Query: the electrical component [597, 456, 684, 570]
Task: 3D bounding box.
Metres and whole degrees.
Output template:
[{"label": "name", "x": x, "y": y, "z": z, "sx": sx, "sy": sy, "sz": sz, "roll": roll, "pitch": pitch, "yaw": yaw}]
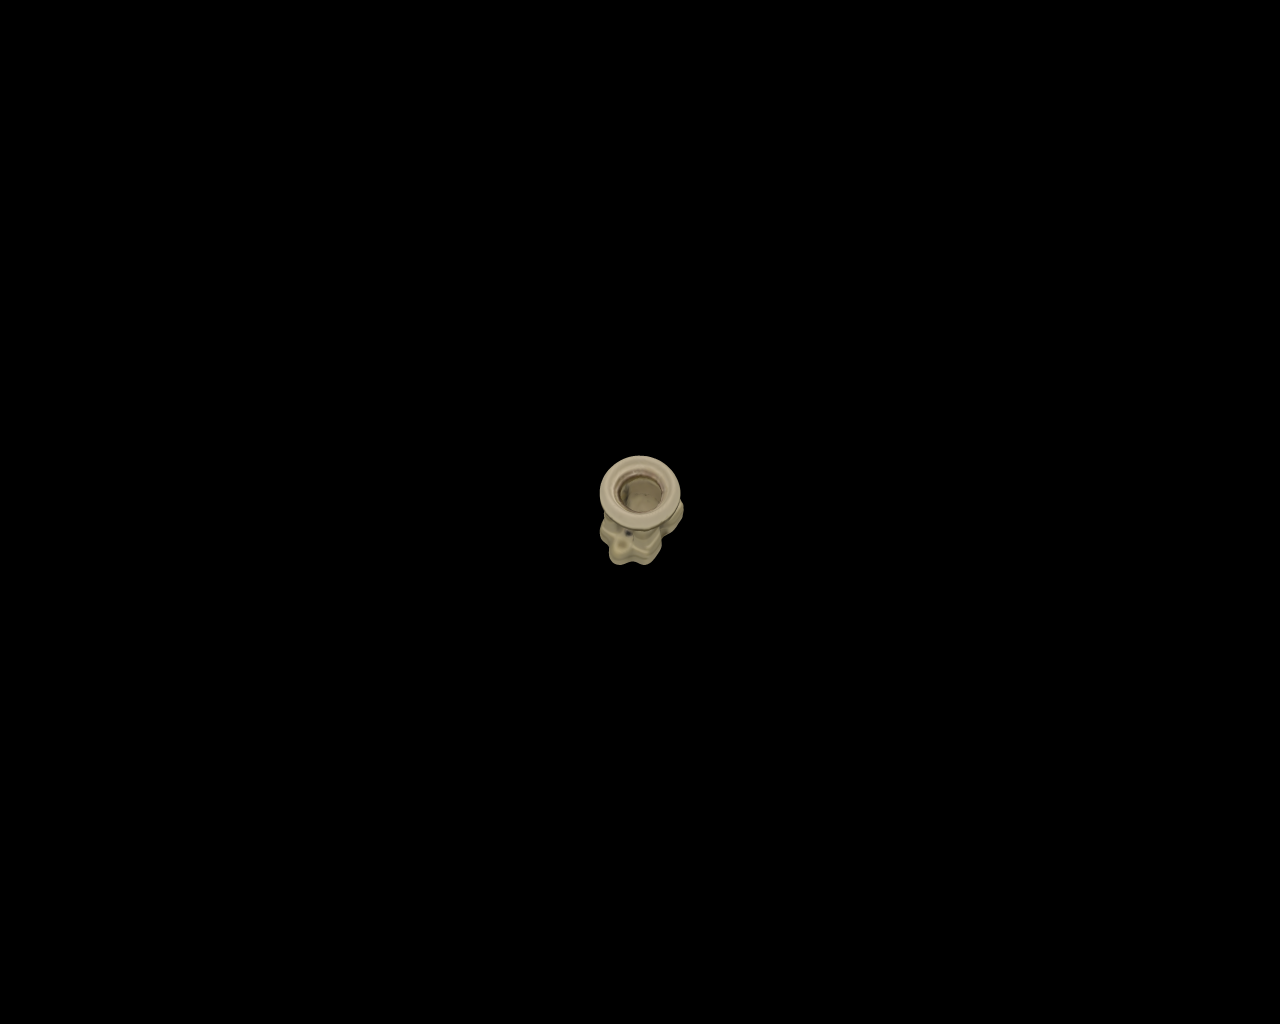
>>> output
[{"label": "electrical component", "x": 0.001, "y": -0.003, "z": 0.650, "sx": 0.048, "sy": 0.066, "sz": 0.055, "roll": 29, "pitch": -24, "yaw": 14}]
